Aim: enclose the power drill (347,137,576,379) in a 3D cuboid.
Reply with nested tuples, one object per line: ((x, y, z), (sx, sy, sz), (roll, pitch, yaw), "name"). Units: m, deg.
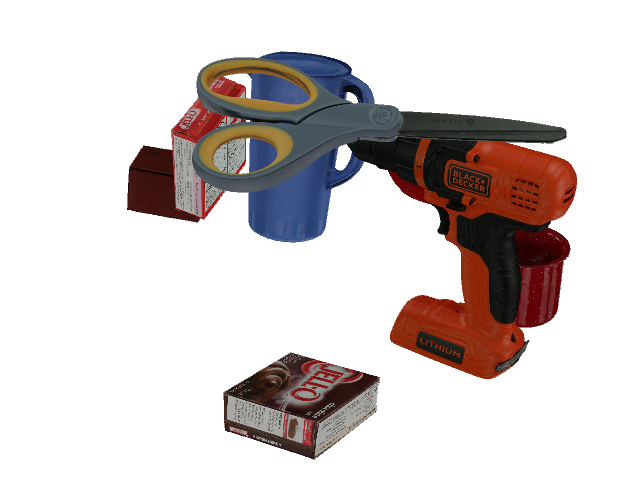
((0.096, 0.001, 0.812), (0.185, 0.188, 0.057), (21, 36, 32), "power drill")

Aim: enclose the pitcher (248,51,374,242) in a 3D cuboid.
((-0.026, -0.123, 1.430), (0.144, 0.243, 0.149), (-4, 24, -22), "pitcher")

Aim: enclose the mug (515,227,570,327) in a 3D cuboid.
((0.211, 0.032, 1.139), (0.093, 0.081, 0.117), (-6, 31, -8), "mug")

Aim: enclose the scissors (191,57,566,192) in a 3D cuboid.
((0.019, -0.050, 0.565), (0.202, 0.096, 0.016), (18, -30, 15), "scissors")

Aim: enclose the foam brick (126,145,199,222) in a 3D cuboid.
((-0.154, -0.059, 1.096), (0.078, 0.051, 0.053), (10, 31, 3), "foam brick")

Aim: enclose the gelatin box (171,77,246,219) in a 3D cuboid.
((-0.087, -0.073, 0.839), (0.030, 0.073, 0.089), (21, -39, 14), "gelatin box")

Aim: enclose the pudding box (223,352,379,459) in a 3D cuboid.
((-0.015, 0.135, 0.890), (0.090, 0.039, 0.113), (11, 20, 27), "pudding box")

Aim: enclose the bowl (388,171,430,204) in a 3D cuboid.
((0.144, -0.083, 1.284), (0.162, 0.055, 0.162), (7, 23, -3), "bowl")
